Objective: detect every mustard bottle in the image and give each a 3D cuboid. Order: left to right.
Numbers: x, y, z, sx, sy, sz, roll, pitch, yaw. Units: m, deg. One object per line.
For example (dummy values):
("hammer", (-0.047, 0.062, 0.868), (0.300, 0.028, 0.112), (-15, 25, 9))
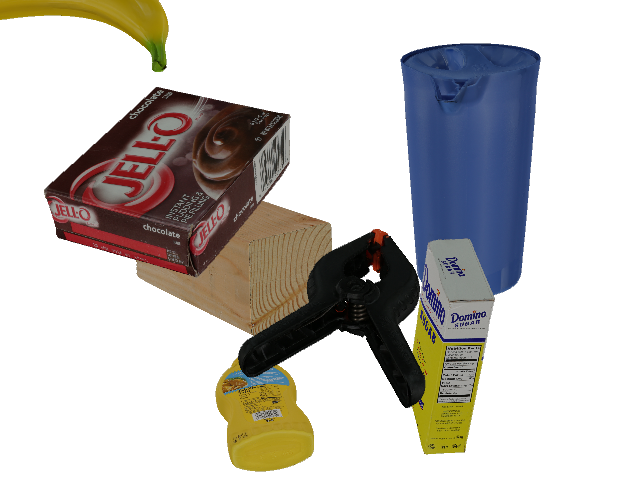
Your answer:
("mustard bottle", (-0.074, 0.190, 1.260), (0.096, 0.058, 0.192), (-9, 29, -11))

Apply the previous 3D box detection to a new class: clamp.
("clamp", (0.032, 0.051, 0.725), (0.120, 0.039, 0.171), (19, 40, 15))

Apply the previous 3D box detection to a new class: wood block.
("wood block", (-0.087, 0.012, 1.011), (0.090, 0.090, 0.206), (-13, 20, -36))

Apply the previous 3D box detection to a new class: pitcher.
("pitcher", (0.154, -0.075, 1.078), (0.149, 0.243, 0.145), (-12, 25, -20))

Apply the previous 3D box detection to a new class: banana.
("banana", (-0.193, -0.182, 0.822), (0.198, 0.069, 0.037), (15, -38, 19))

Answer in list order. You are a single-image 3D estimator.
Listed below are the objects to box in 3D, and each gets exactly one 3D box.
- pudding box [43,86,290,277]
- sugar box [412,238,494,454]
("pudding box", (-0.079, -0.035, 0.580), (0.090, 0.039, 0.113), (15, 41, 21))
("sugar box", (0.112, 0.095, 0.949), (0.048, 0.176, 0.093), (-3, 34, -6))
